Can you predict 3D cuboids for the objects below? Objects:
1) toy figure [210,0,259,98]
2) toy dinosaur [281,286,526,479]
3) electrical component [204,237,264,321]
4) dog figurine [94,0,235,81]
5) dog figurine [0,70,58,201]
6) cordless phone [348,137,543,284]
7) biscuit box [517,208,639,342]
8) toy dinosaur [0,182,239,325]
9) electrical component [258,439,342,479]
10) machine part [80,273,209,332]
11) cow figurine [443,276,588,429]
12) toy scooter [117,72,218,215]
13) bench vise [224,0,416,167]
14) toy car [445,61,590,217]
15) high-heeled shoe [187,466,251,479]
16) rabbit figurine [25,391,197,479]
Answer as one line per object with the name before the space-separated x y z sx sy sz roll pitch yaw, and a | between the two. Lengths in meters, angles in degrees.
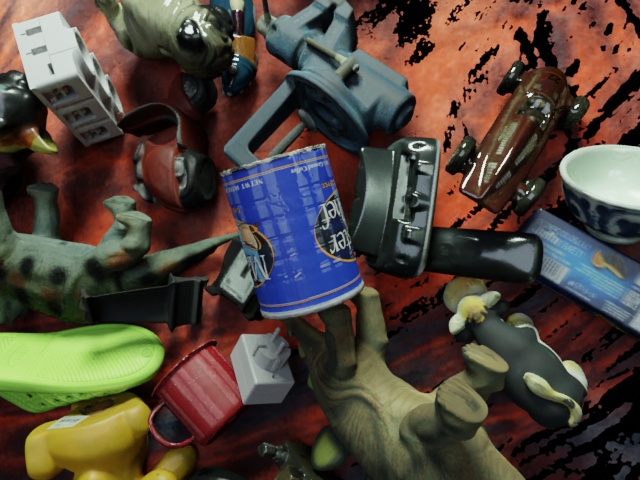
toy figure | -0.105 -0.249 0.666 0.058 0.064 0.154 -9 79 6
toy dinosaur | 0.100 0.189 0.489 0.472 0.105 0.198 34 123 40
electrical component | -0.074 0.028 0.629 0.075 0.047 0.119 29 91 17
dog figurine | -0.178 -0.239 0.647 0.121 0.172 0.190 -26 74 -17
dog figurine | -0.401 -0.115 0.666 0.219 0.108 0.191 23 94 49
cordless phone | 0.128 -0.029 0.535 0.184 0.088 0.146 7 85 31
biscuit box | 0.279 0.046 0.514 0.203 0.062 0.059 33 94 18
toy dinosaur | -0.307 0.037 0.668 0.405 0.131 0.192 12 108 9
electrical component | -0.019 0.254 0.563 0.078 0.102 0.045 36 90 43
machine part | -0.202 0.074 0.621 0.039 0.139 0.084 -119 38 -47
cow figurine | 0.180 0.104 0.519 0.068 0.098 0.167 -47 73 13
toy scooter | -0.197 -0.119 0.671 0.135 0.075 0.184 -3 79 16
bench vise | -0.025 -0.155 0.596 0.224 0.129 0.240 41 83 7
toy car | 0.195 -0.105 0.519 0.089 0.053 0.202 36 58 6
high-heeled shoe | -0.114 0.351 0.573 0.145 0.086 0.248 -7 108 7
rabbit figurine | -0.229 0.269 0.627 0.162 0.122 0.173 -8 95 6
